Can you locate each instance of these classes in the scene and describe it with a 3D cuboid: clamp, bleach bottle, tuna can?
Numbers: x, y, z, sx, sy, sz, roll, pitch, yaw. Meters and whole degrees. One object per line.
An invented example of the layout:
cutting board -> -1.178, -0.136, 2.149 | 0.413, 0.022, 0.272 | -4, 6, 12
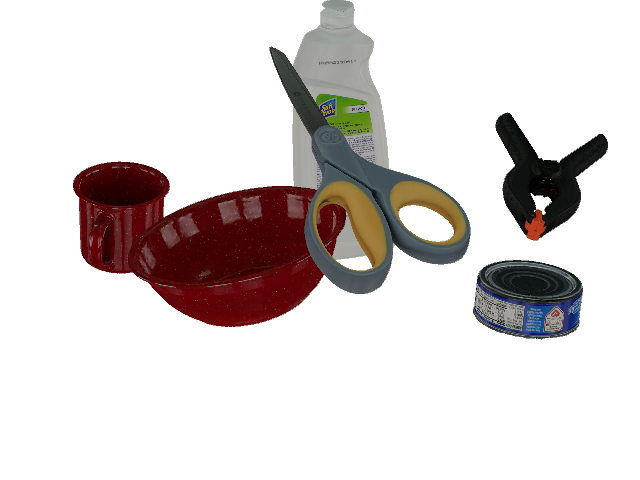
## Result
clamp -> 0.224, -0.072, 1.110 | 0.120, 0.039, 0.171 | 16, 45, 17
bleach bottle -> 0.024, -0.106, 1.031 | 0.102, 0.251, 0.068 | -8, 30, -15
tuna can -> 0.168, 0.046, 0.864 | 0.086, 0.034, 0.086 | 2, 21, -1

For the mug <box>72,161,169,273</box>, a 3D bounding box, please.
mug -> -0.199, -0.015, 1.047 | 0.093, 0.081, 0.117 | 10, 32, 5

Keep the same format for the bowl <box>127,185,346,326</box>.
bowl -> -0.056, 0.017, 0.782 | 0.162, 0.055, 0.162 | -10, 25, 5

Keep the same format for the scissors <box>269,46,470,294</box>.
scissors -> 0.025, -0.048, 0.598 | 0.096, 0.016, 0.202 | 1, 45, -9
